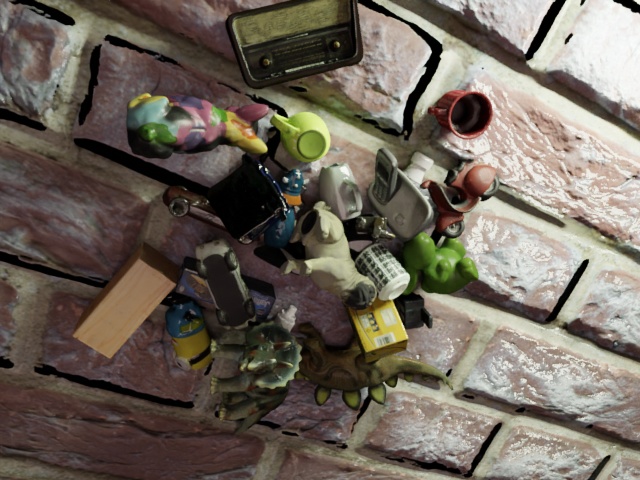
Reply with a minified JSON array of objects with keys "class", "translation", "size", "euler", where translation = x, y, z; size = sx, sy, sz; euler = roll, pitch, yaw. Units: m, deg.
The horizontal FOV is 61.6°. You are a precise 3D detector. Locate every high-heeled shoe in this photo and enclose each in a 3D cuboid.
[{"class":"high-heeled shoe","translation":[-0.002,-0.003,1.105],"size":[0.249,0.086,0.145],"euler":[10,110,-23]}]

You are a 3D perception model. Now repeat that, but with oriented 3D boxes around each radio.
[{"class":"radio","translation":[-0.043,-0.357,0.959],"size":[0.230,0.073,0.131],"euler":[-15,114,-5]}]

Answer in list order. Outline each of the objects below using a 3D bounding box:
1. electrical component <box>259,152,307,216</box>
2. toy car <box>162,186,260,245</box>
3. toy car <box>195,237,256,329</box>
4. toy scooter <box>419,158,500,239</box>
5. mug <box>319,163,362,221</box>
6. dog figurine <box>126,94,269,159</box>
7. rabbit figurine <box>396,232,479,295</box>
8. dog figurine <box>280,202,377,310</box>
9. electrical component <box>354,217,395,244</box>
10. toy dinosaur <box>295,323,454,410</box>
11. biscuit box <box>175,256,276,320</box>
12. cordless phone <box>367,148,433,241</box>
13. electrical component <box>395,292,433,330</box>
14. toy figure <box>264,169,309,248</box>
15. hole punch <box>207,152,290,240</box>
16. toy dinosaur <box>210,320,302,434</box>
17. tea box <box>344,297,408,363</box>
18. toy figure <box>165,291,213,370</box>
[{"class":"electrical component","translation":[-0.095,-0.091,1.063],"size":[0.115,0.058,0.134],"euler":[-44,114,9]},{"class":"toy car","translation":[-0.204,-0.051,1.038],"size":[0.202,0.089,0.053],"euler":[23,101,-20]},{"class":"toy car","translation":[-0.183,0.090,1.048],"size":[0.073,0.056,0.201],"euler":[-17,117,0]},{"class":"toy scooter","translation":[0.283,-0.105,1.120],"size":[0.135,0.075,0.184],"euler":[41,84,-14]},{"class":"mug","translation":[0.040,-0.096,1.066],"size":[0.081,0.110,0.107],"euler":[-18,106,-24]},{"class":"dog figurine","translation":[-0.202,-0.197,0.939],"size":[0.219,0.191,0.108],"euler":[3,105,3]},{"class":"rabbit figurine","translation":[0.228,0.042,1.156],"size":[0.159,0.121,0.170],"euler":[-34,132,26]},{"class":"dog figurine","translation":[0.041,0.035,1.051],"size":[0.190,0.121,0.172],"euler":[24,88,-30]},{"class":"electrical component","translation":[0.107,-0.021,1.062],"size":[0.078,0.102,0.045],"euler":[1,83,1]},{"class":"toy dinosaur","translation":[0.092,0.289,1.234],"size":[0.472,0.105,0.198],"euler":[4,118,-4]},{"class":"biscuit box","translation":[-0.194,0.101,1.116],"size":[0.202,0.063,0.059],"euler":[20,107,-18]},{"class":"cordless phone","translation":[0.158,-0.094,1.035],"size":[0.089,0.147,0.184],"euler":[-33,158,-7]},{"class":"electrical component","translation":[0.206,0.160,1.194],"size":[0.048,0.119,0.074],"euler":[-8,115,-9]},{"class":"toy figure","translation":[-0.069,-0.062,1.017],"size":[0.058,0.064,0.154],"euler":[21,104,23]},{"class":"hole punch","translation":[-0.123,-0.068,0.970],"size":[0.116,0.092,0.142],"euler":[-33,79,6]},{"class":"toy dinosaur","translation":[-0.128,0.306,1.152],"size":[0.192,0.131,0.404],"euler":[-4,140,0]},{"class":"tea box","translation":[0.112,0.162,1.144],"size":[0.098,0.170,0.068],"euler":[-15,147,-5]},{"class":"toy figure","translation":[-0.274,0.191,1.126],"size":[0.089,0.082,0.180],"euler":[-7,110,-7]}]
